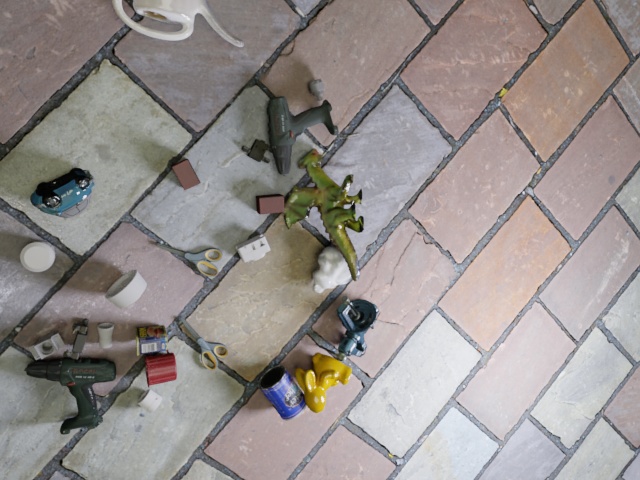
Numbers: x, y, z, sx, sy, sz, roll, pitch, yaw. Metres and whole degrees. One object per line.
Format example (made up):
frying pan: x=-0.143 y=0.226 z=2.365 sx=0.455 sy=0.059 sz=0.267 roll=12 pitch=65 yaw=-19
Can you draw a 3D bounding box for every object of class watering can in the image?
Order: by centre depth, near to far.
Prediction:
watering can: x=-0.366 y=-0.640 z=1.371 sx=0.347 sy=0.104 sz=0.223 roll=5 pitch=97 yaw=-19

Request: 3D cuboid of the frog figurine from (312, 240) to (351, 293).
frog figurine: x=0.035 y=0.098 z=1.629 sx=0.161 sy=0.123 sz=0.135 roll=-50 pitch=131 yaw=-17

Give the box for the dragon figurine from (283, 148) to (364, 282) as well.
dragon figurine: x=0.005 y=-0.079 z=1.578 sx=0.242 sy=0.122 sz=0.411 roll=0 pitch=89 yaw=16
